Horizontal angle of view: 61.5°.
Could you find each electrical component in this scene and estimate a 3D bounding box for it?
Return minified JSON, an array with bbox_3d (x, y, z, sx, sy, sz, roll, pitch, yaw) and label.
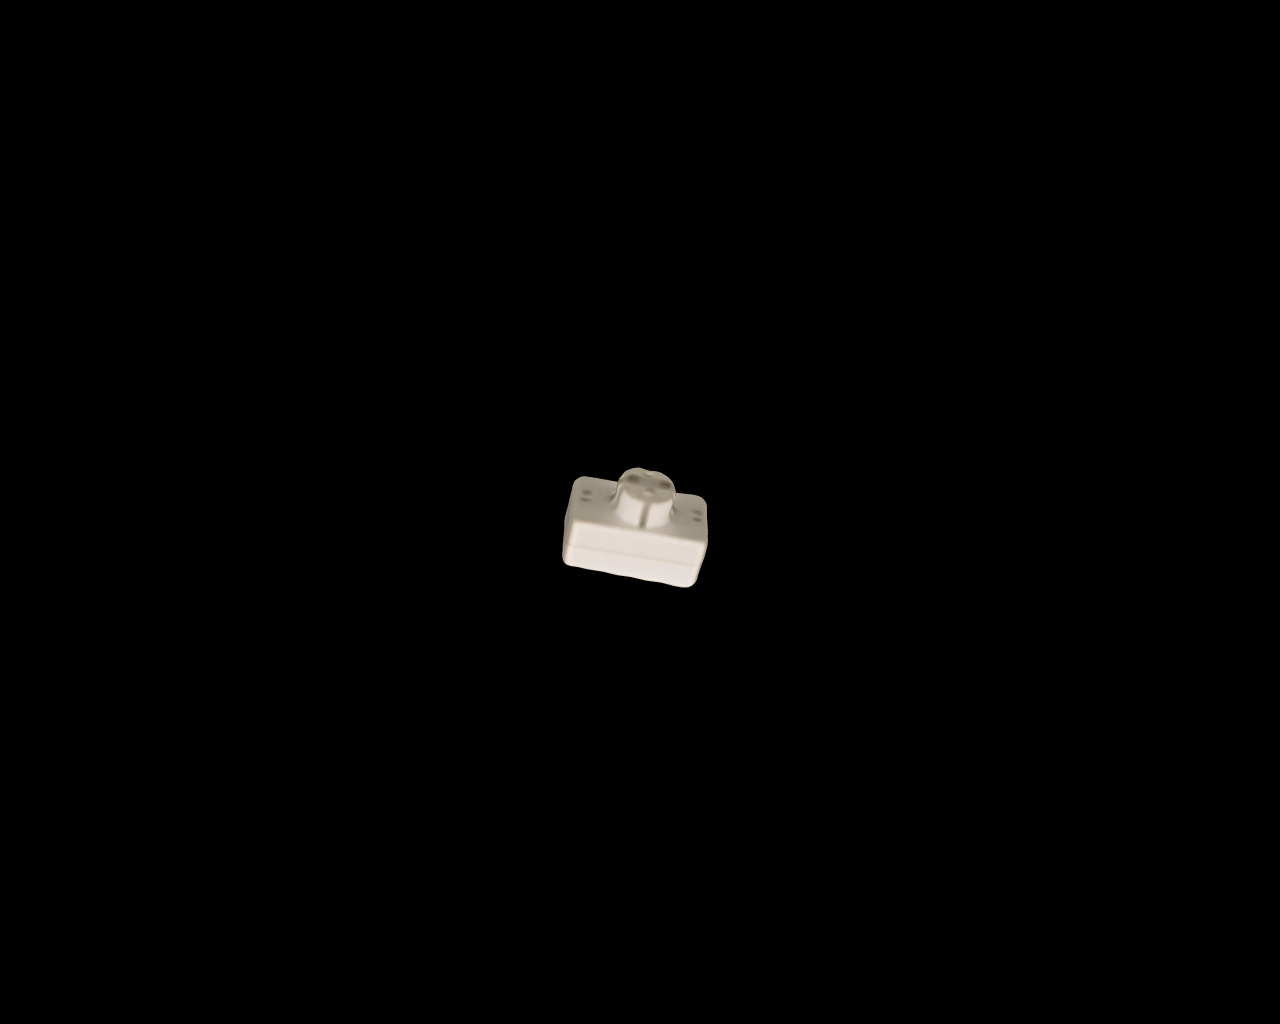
[{"bbox_3d":[0.001,-0.003,0.650,0.083,0.075,0.047,10,36,-8],"label":"electrical component"}]
